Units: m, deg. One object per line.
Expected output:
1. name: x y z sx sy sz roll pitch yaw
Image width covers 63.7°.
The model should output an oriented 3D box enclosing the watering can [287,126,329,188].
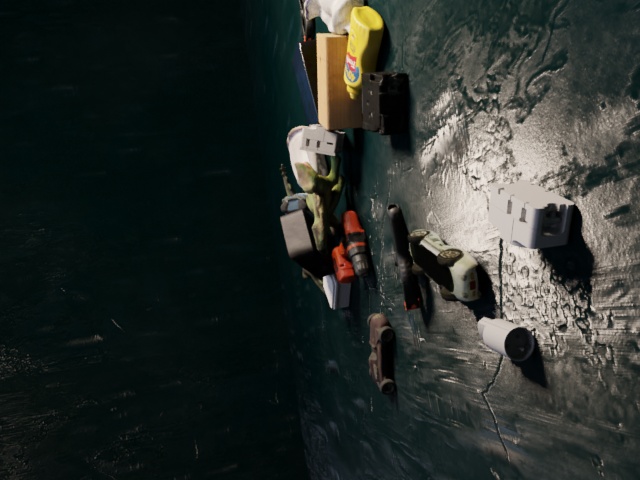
1. watering can: -0.033 -0.216 1.635 0.104 0.228 0.341 -13 -24 -6

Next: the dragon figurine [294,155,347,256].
1. dragon figurine: 0.004 -0.068 1.349 0.122 0.249 0.401 -3 -42 14

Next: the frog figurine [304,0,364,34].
1. frog figurine: 0.052 -0.516 1.120 0.161 0.135 0.124 33 30 22
